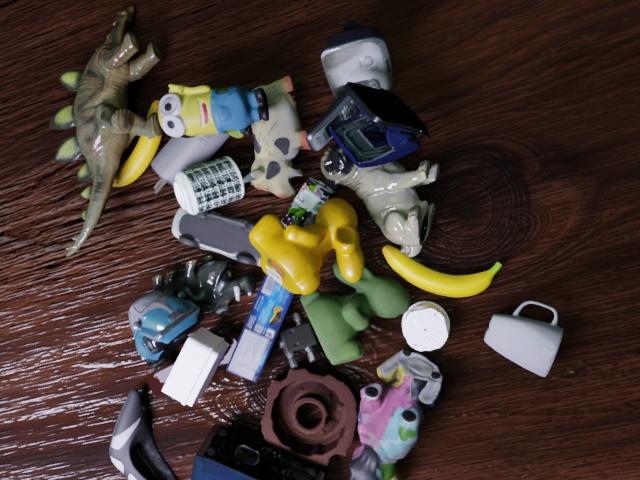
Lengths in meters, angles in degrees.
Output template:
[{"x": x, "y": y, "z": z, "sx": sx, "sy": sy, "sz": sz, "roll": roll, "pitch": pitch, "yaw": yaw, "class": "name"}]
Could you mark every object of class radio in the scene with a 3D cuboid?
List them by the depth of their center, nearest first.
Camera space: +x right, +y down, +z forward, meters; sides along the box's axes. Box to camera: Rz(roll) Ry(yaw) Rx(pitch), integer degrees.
[{"x": -0.108, "y": 0.418, "z": 0.936, "sx": 0.230, "sy": 0.073, "sz": 0.131, "roll": 19, "pitch": 128, "yaw": 9, "class": "radio"}]

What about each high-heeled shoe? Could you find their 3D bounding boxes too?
[{"x": -0.307, "y": 0.408, "z": 1.004, "sx": 0.145, "sy": 0.086, "sz": 0.248, "roll": 7, "pitch": 99, "yaw": 9, "class": "high-heeled shoe"}]

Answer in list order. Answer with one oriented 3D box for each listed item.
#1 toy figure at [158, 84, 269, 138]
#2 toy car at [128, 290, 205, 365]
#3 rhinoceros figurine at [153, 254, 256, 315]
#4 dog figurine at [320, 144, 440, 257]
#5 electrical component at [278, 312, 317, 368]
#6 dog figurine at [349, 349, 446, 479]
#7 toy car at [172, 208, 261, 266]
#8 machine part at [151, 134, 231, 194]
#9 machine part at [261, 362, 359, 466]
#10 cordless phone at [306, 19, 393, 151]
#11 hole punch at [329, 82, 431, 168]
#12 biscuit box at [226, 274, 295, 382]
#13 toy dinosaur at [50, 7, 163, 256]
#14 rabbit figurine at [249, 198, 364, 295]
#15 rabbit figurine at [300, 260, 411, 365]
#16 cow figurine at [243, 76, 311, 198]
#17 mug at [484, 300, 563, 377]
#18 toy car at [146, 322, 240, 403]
[{"x": -0.172, "y": -0.203, "z": 0.866, "sx": 0.180, "sy": 0.089, "sz": 0.082, "roll": -7, "pitch": 78, "yaw": 3, "class": "toy figure"}, {"x": -0.276, "y": 0.139, "z": 0.921, "sx": 0.103, "sy": 0.109, "sz": 0.161, "roll": 50, "pitch": 143, "yaw": 6, "class": "toy car"}, {"x": -0.209, "y": 0.086, "z": 0.969, "sx": 0.190, "sy": 0.073, "sz": 0.112, "roll": -15, "pitch": 89, "yaw": 13, "class": "rhinoceros figurine"}, {"x": 0.088, "y": -0.069, "z": 0.894, "sx": 0.191, "sy": 0.121, "sz": 0.172, "roll": 8, "pitch": 86, "yaw": 24, "class": "dog figurine"}, {"x": -0.042, "y": 0.174, "z": 0.943, "sx": 0.063, "sy": 0.021, "sz": 0.094, "roll": -12, "pitch": 66, "yaw": -21, "class": "electrical component"}, {"x": 0.120, "y": 0.315, "z": 0.898, "sx": 0.109, "sy": 0.191, "sz": 0.219, "roll": 26, "pitch": 128, "yaw": 26, "class": "dog figurine"}, {"x": -0.171, "y": -0.009, "z": 0.963, "sx": 0.202, "sy": 0.056, "sz": 0.073, "roll": 16, "pitch": 90, "yaw": 13, "class": "toy car"}, {"x": -0.219, "y": -0.175, "z": 0.955, "sx": 0.079, "sy": 0.079, "sz": 0.243, "roll": 45, "pitch": 100, "yaw": 7, "class": "machine part"}, {"x": -0.015, "y": 0.303, "z": 0.946, "sx": 0.179, "sy": 0.056, "sz": 0.179, "roll": 1, "pitch": 93, "yaw": 10, "class": "machine part"}, {"x": 0.028, "y": -0.238, "z": 0.853, "sx": 0.089, "sy": 0.146, "sz": 0.184, "roll": 37, "pitch": 83, "yaw": 23, "class": "cordless phone"}, {"x": 0.087, "y": -0.172, "z": 0.825, "sx": 0.142, "sy": 0.116, "sz": 0.092, "roll": 56, "pitch": 134, "yaw": 39, "class": "hole punch"}, {"x": -0.096, "y": 0.138, "z": 0.933, "sx": 0.059, "sy": 0.063, "sz": 0.202, "roll": 23, "pitch": 86, "yaw": -3, "class": "biscuit box"}, {"x": -0.383, "y": -0.207, "z": 0.958, "sx": 0.199, "sy": 0.105, "sz": 0.471, "roll": -5, "pitch": 74, "yaw": 29, "class": "toy dinosaur"}, {"x": -0.002, "y": -0.003, "z": 0.844, "sx": 0.163, "sy": 0.121, "sz": 0.173, "roll": 26, "pitch": 56, "yaw": 38, "class": "rabbit figurine"}, {"x": 0.064, "y": 0.109, "z": 0.909, "sx": 0.170, "sy": 0.121, "sz": 0.159, "roll": -24, "pitch": 80, "yaw": -6, "class": "rabbit figurine"}, {"x": -0.080, "y": -0.168, "z": 0.924, "sx": 0.127, "sy": 0.085, "sz": 0.194, "roll": -14, "pitch": 92, "yaw": 6, "class": "cow figurine"}, {"x": 0.324, "y": 0.148, "z": 0.856, "sx": 0.107, "sy": 0.081, "sz": 0.109, "roll": 19, "pitch": 101, "yaw": 20, "class": "mug"}, {"x": -0.224, "y": 0.226, "z": 0.989, "sx": 0.202, "sy": 0.053, "sz": 0.089, "roll": -27, "pitch": 97, "yaw": 8, "class": "toy car"}]
